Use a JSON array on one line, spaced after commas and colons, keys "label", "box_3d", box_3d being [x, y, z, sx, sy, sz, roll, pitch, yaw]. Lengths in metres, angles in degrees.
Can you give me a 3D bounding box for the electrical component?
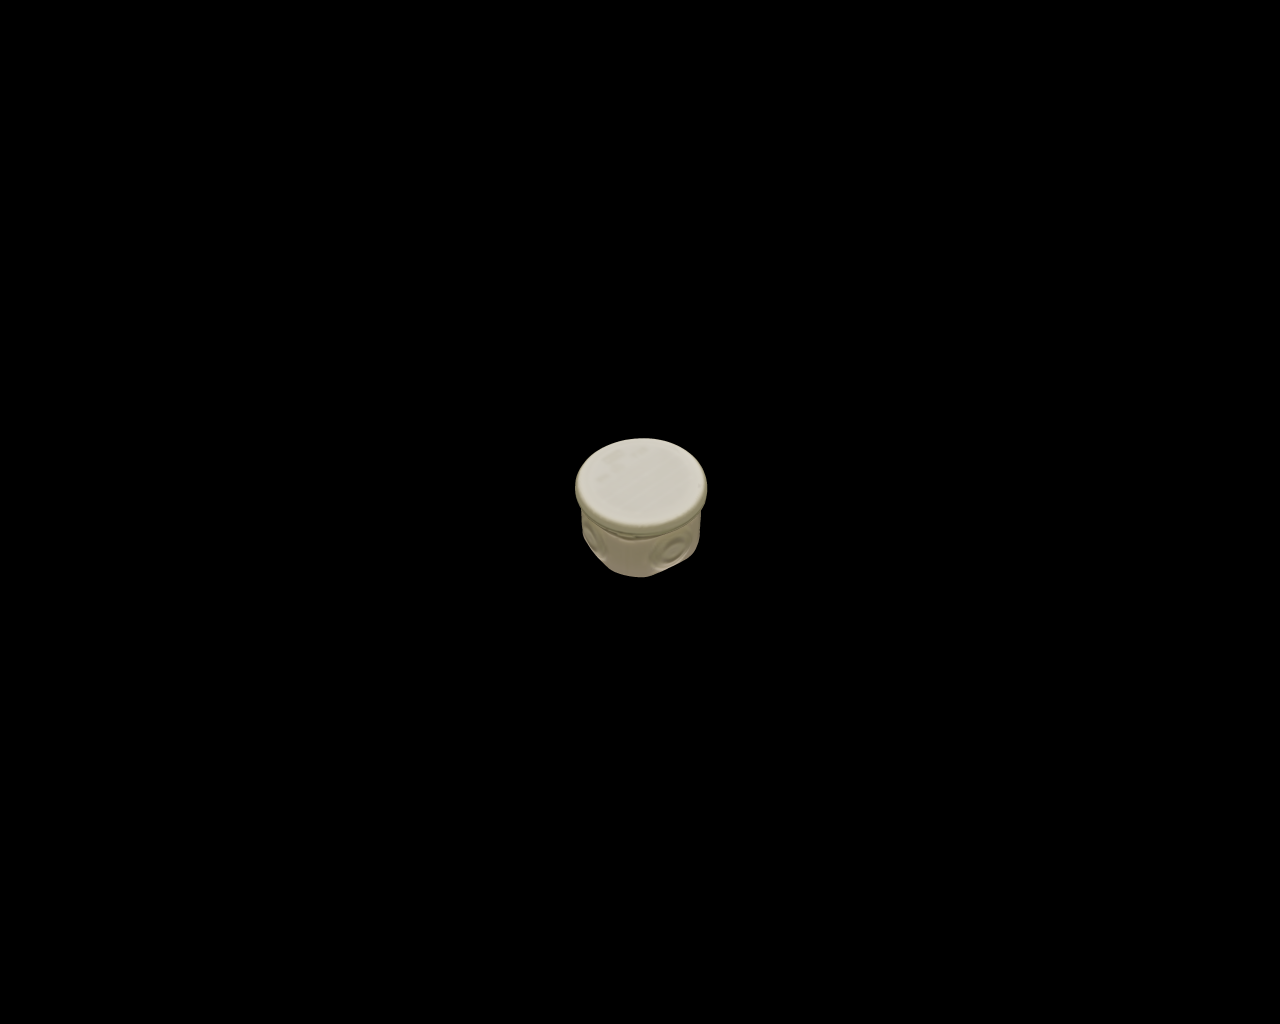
[{"label": "electrical component", "box_3d": [0.001, -0.003, 0.650, 0.080, 0.080, 0.050, 0, -45, 0]}]
